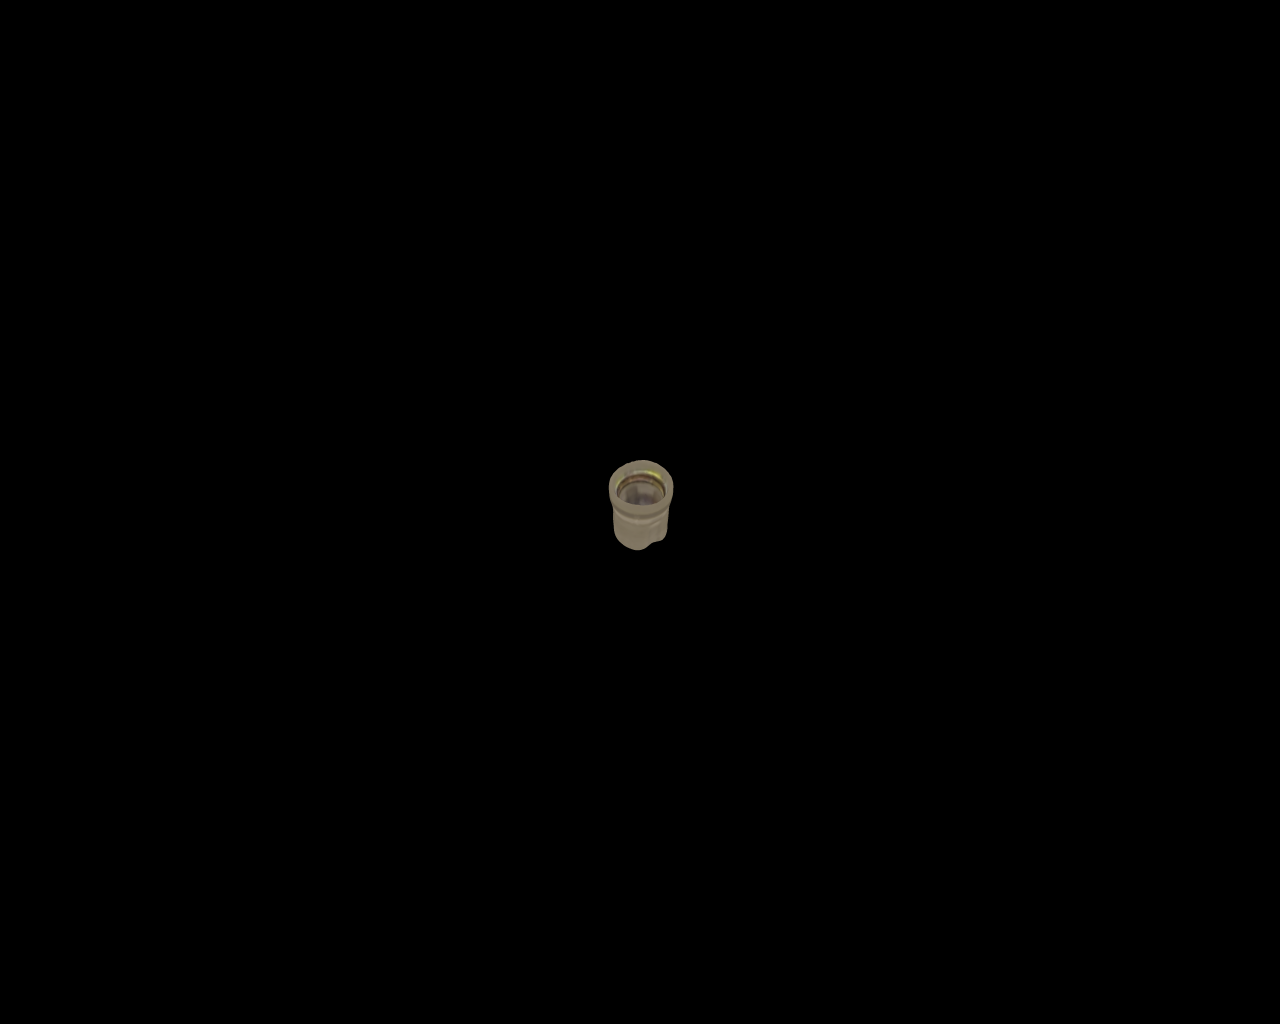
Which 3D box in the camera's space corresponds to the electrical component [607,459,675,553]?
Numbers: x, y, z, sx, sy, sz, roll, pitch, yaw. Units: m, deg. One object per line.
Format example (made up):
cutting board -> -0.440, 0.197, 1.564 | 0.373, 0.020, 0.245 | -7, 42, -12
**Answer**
electrical component -> 0.001, -0.003, 0.650 | 0.040, 0.040, 0.046 | 0, -42, 0
